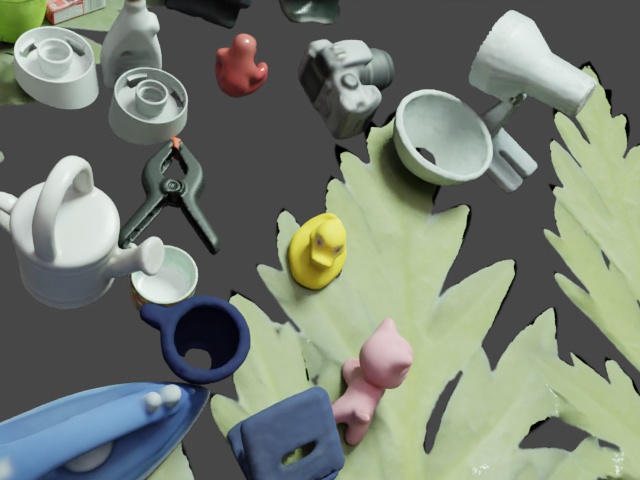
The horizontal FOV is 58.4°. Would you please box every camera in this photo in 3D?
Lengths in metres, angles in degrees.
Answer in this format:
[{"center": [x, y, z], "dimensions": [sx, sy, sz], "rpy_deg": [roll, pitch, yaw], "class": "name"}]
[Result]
[{"center": [0.058, -0.248, 0.881], "dimensions": [0.137, 0.100, 0.143], "rpy_deg": [-19, 72, -29], "class": "camera"}]

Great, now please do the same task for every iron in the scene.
[{"center": [-0.207, 0.180, 0.520], "dimensions": [0.259, 0.141, 0.118], "rpy_deg": [-23, 74, -30], "class": "iron"}]

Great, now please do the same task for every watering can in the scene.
[{"center": [-0.245, -0.009, 0.574], "dimensions": [0.173, 0.194, 0.101], "rpy_deg": [3, 62, -20], "class": "watering can"}]

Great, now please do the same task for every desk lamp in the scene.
[{"center": [0.310, -0.217, 0.900], "dimensions": [0.203, 0.213, 0.118], "rpy_deg": [46, 57, 6], "class": "desk lamp"}]

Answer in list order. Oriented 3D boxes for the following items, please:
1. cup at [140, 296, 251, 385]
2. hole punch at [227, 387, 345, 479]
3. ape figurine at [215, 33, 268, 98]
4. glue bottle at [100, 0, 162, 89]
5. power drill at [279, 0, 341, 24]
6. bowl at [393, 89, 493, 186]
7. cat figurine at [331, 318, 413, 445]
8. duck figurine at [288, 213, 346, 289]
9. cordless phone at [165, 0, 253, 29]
[{"center": [-0.140, 0.112, 0.612], "dimensions": [0.118, 0.095, 0.092], "rpy_deg": [26, 57, -7], "class": "cup"}, {"center": [-0.029, 0.219, 0.603], "dimensions": [0.109, 0.091, 0.101], "rpy_deg": [-18, 71, -29], "class": "hole punch"}, {"center": [-0.113, -0.256, 0.821], "dimensions": [0.078, 0.092, 0.076], "rpy_deg": [32, 56, -3], "class": "ape figurine"}, {"center": [-0.236, -0.261, 0.725], "dimensions": [0.078, 0.173, 0.037], "rpy_deg": [-11, 68, -26], "class": "glue bottle"}, {"center": [0.008, -0.445, 0.901], "dimensions": [0.230, 0.208, 0.075], "rpy_deg": [-9, 67, -26], "class": "power drill"}, {"center": [0.179, -0.147, 0.892], "dimensions": [0.168, 0.074, 0.167], "rpy_deg": [10, 60, -17], "class": "bowl"}, {"center": [0.063, 0.159, 0.656], "dimensions": [0.067, 0.117, 0.128], "rpy_deg": [32, 56, -3], "class": "cat figurine"}, {"center": [0.007, 0.003, 0.736], "dimensions": [0.077, 0.086, 0.104], "rpy_deg": [24, 57, -9], "class": "duck figurine"}, {"center": [-0.155, -0.419, 0.835], "dimensions": [0.148, 0.185, 0.094], "rpy_deg": [8, 61, -18], "class": "cordless phone"}]
